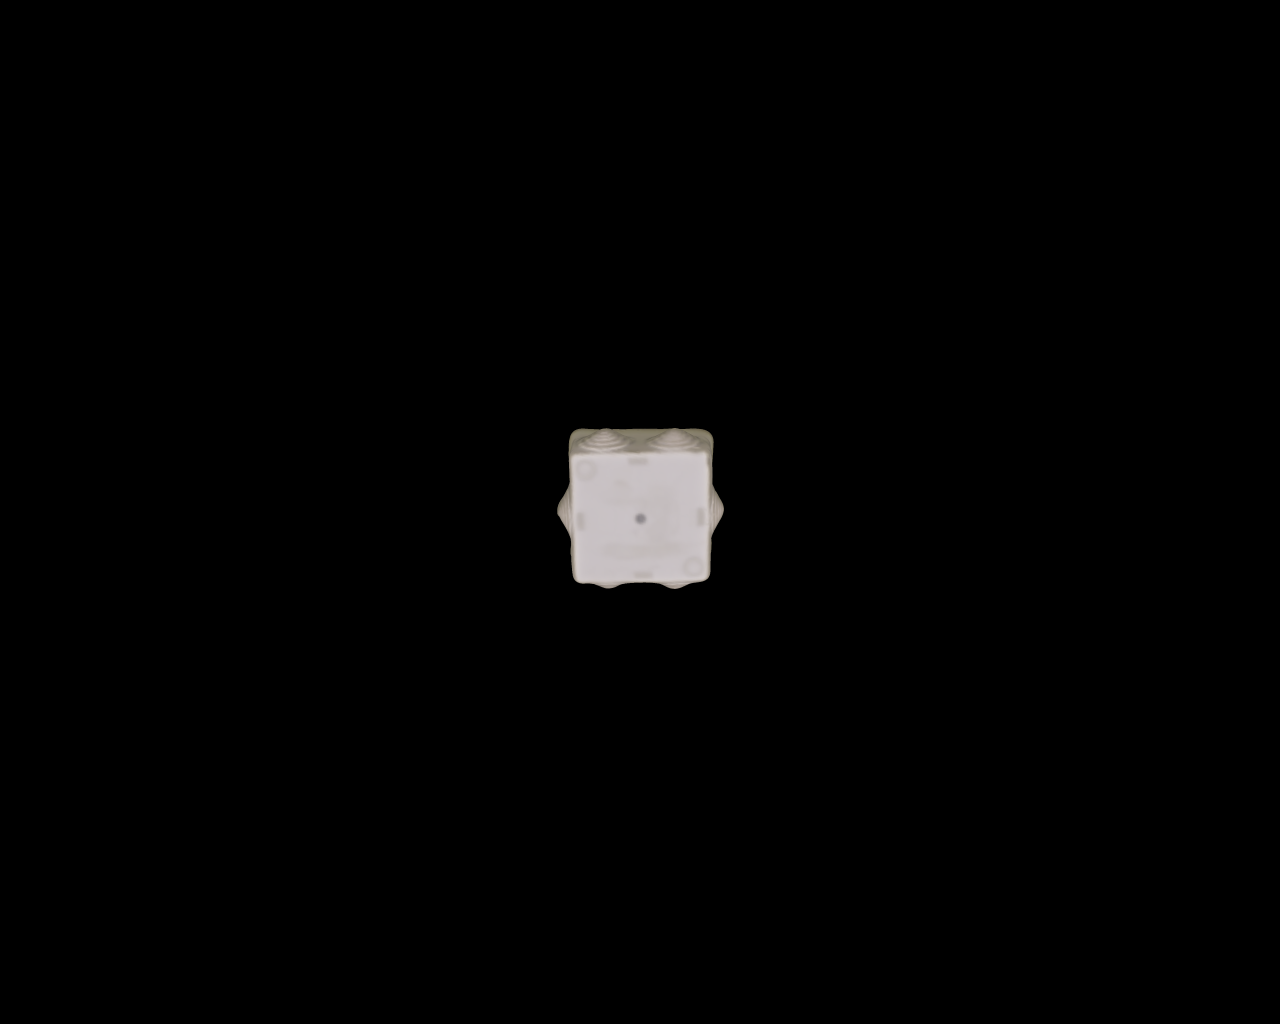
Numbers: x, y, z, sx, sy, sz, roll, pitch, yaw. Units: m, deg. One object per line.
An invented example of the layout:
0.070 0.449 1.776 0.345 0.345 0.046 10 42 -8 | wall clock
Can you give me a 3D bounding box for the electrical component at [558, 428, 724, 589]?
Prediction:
0.001 -0.003 0.650 0.100 0.099 0.048 0 17 0 | electrical component
